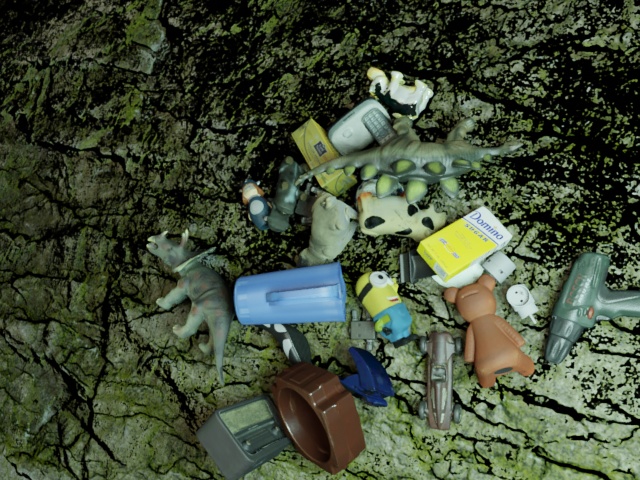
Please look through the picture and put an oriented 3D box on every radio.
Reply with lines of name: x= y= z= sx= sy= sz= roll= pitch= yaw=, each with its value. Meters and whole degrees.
radio: x=-0.154 y=0.423 z=1.170 sx=0.073 sy=0.229 sz=0.131 roll=-46 pitch=69 yaw=13

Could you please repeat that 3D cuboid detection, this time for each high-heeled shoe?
high-heeled shoe: x=-0.117 y=0.234 z=1.277 sx=0.145 sy=0.086 sz=0.249 roll=-30 pitch=65 yaw=20

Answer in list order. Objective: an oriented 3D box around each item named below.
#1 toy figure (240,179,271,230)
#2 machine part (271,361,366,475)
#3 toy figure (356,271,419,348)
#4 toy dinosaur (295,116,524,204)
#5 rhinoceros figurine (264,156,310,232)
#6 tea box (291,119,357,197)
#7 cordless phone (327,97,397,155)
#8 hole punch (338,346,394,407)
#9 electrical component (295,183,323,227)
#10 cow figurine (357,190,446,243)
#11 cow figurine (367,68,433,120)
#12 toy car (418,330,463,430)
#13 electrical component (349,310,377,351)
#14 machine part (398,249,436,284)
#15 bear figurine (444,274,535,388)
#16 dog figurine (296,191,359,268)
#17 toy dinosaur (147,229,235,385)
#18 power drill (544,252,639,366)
toy figure: x=-0.163 y=-0.098 z=1.377 sx=0.064 sy=0.057 sz=0.154 roll=-18 pitch=66 yaw=-21
machine part: x=-0.004 y=0.367 z=1.129 sx=0.201 sy=0.087 sz=0.201 roll=4 pitch=112 yaw=53
toy figure: x=0.142 y=0.151 z=1.178 sx=0.089 sy=0.082 sz=0.180 roll=-30 pitch=72 yaw=17
toy dinosaur: x=0.185 y=-0.169 z=1.137 sx=0.472 sy=0.104 sz=0.199 roll=-4 pitch=42 yaw=11
rhinoceros figurine: x=-0.087 y=-0.114 z=1.319 sx=0.112 sy=0.073 sz=0.190 roll=-16 pitch=58 yaw=55
tea box: x=0.011 y=-0.197 z=1.296 sx=0.068 sy=0.098 sz=0.170 roll=-36 pitch=69 yaw=15
cordless phone: x=0.121 y=-0.227 z=1.273 sx=0.146 sy=0.089 sz=0.184 roll=-37 pitch=86 yaw=13
hole punch: x=0.101 y=0.292 z=1.143 sx=0.116 sy=0.142 sz=0.092 roll=28 pitch=85 yaw=35
electrical component: x=-0.022 y=-0.085 z=1.316 sx=0.078 sy=0.045 sz=0.102 roll=23 pitch=89 yaw=24
cow figurine: x=0.180 y=-0.043 z=1.167 sx=0.195 sy=0.085 sz=0.127 roll=-2 pitch=88 yaw=-7
cow figurine: x=0.173 y=-0.345 z=1.275 sx=0.168 sy=0.068 sz=0.098 roll=29 pitch=98 yaw=27
toy car: x=0.250 y=0.290 z=1.119 sx=0.089 sy=0.053 sz=0.202 roll=1 pitch=78 yaw=21
electrical component: x=0.097 y=0.204 z=1.218 sx=0.063 sy=0.021 sz=0.094 roll=-6 pitch=78 yaw=23
machine part: x=0.229 y=0.055 z=1.170 sx=0.139 sy=0.039 sz=0.084 roll=-7 pitch=72 yaw=42
bear figurine: x=0.335 y=0.180 z=1.084 sx=0.120 sy=0.131 sz=0.196 roll=-26 pitch=52 yaw=15
dog figurine: x=0.001 y=-0.001 z=1.226 sx=0.121 sy=0.172 sz=0.190 roll=32 pitch=86 yaw=36
toy dinosaur: x=-0.286 y=0.145 z=1.341 sx=0.192 sy=0.131 sz=0.405 roll=-48 pitch=67 yaw=10
power drill: x=0.549 y=0.146 z=1.008 sx=0.208 sy=0.086 sz=0.232 roll=11 pitch=81 yaw=33
